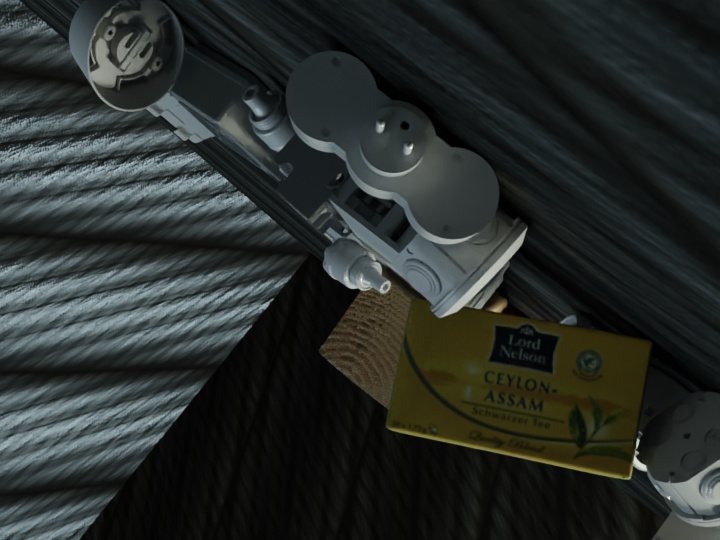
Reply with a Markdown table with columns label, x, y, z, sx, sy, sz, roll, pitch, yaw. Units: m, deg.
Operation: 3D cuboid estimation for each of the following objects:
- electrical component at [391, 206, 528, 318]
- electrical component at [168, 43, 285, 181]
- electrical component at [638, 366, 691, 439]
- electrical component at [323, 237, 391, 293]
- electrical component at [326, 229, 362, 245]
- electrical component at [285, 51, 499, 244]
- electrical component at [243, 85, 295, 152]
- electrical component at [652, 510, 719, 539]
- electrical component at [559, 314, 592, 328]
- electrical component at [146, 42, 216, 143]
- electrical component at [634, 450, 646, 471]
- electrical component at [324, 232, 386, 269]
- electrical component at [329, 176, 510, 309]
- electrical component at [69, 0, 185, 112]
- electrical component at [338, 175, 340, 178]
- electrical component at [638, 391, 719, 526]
| label | x | y | z | sx | sy | sz | roll | pitch | yaw |
| --- | --- | --- | --- | --- | --- | --- | --- | --- | --- |
| electrical component | 0.062 | -0.013 | 0.675 | 0.051 | 0.080 | 0.080 | 44 | 177 | 2 |
| electrical component | -0.115 | -0.148 | 1.010 | 0.109 | 0.056 | 0.109 | 36 | 176 | 43 |
| electrical component | 0.223 | 0.105 | 0.811 | 0.055 | 0.047 | 0.055 | 39 | 177 | 2 |
| electrical component | 0.000 | 0.000 | 0.859 | 0.061 | 0.035 | 0.035 | 34 | 175 | 38 |
| electrical component | 0.007 | -0.047 | 1.018 | 0.062 | 0.061 | 0.096 | 39 | 177 | -7 |
| electrical component | 0.018 | -0.069 | 0.600 | 0.138 | 0.052 | 0.073 | 39 | 177 | 1 |
| electrical component | -0.073 | -0.129 | 0.900 | 0.062 | 0.043 | 0.043 | 42 | 176 | -42 |
| electrical component | 0.286 | 0.194 | 0.801 | 0.056 | 0.108 | 0.109 | 36 | 178 | -9 |
| electrical component | 0.172 | 0.071 | 0.824 | 0.057 | 0.058 | 0.078 | 37 | 178 | -7 |
| electrical component | -0.187 | -0.189 | 1.087 | 0.079 | 0.063 | 0.121 | -13 | 139 | 39 |
| electrical component | 0.240 | 0.138 | 1.058 | 0.138 | 0.052 | 0.074 | 39 | 177 | -16 |
| electrical component | 0.005 | -0.043 | 1.121 | 0.054 | 0.059 | 0.095 | 41 | 176 | -38 |
| electrical component | 0.052 | -0.023 | 0.819 | 0.105 | 0.060 | 0.186 | 38 | 177 | 14 |
| electrical component | -0.204 | -0.197 | 0.946 | 0.064 | 0.099 | 0.099 | 44 | -179 | 38 |
| electrical component | -0.037 | -0.097 | 0.951 | 0.043 | 0.043 | 0.081 | 38 | 177 | 18 |
| electrical component | 0.231 | 0.125 | 0.717 | 0.051 | 0.080 | 0.080 | 46 | 174 | -25 |
